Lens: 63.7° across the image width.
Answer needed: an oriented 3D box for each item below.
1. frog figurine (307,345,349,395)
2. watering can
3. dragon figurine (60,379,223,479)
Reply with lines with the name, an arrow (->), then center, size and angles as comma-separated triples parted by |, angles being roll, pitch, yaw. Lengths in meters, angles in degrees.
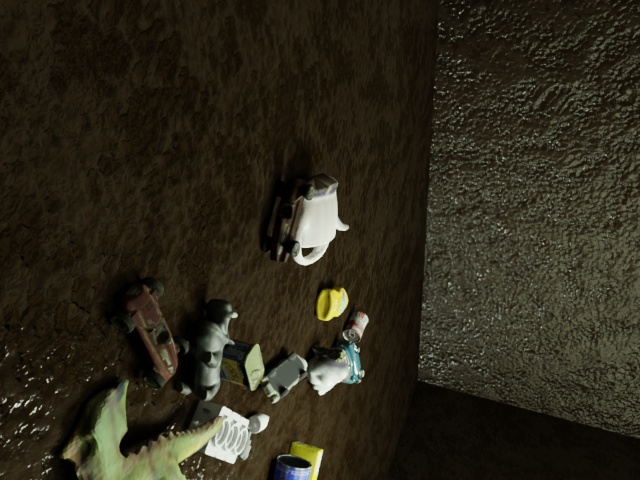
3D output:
frog figurine -> 0.018, 0.421, 1.595 | 0.137, 0.124, 0.158 | 4, 107, -36
watering can -> 0.004, -0.069, 1.361 | 0.352, 0.104, 0.221 | -37, 132, -61
dragon figurine -> -0.285, 0.329, 0.789 | 0.417, 0.122, 0.239 | -49, 135, -60
